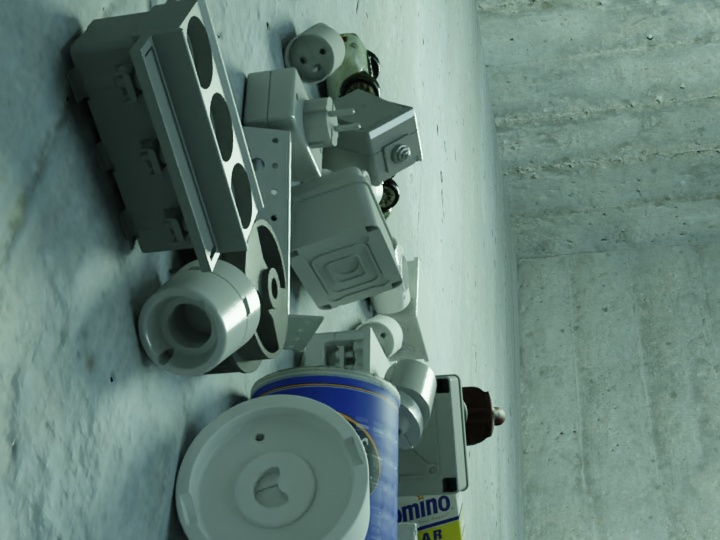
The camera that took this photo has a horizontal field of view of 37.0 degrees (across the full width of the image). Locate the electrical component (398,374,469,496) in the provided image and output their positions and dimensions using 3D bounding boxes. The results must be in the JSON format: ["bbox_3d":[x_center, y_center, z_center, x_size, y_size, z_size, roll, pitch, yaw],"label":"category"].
[{"bbox_3d":[0.041,0.154,0.999,0.056,0.109,0.108,19,66,-74],"label":"electrical component"}]

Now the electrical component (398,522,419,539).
[{"bbox_3d":[0.025,0.281,0.996,0.096,0.061,0.061,83,9,-52],"label":"electrical component"}]

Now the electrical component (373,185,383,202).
[{"bbox_3d":[-0.005,-0.077,1.036,0.055,0.045,0.045,-20,104,-77],"label":"electrical component"}]

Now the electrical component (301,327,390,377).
[{"bbox_3d":[-0.013,0.134,0.863,0.089,0.062,0.150,65,23,-58],"label":"electrical component"}]

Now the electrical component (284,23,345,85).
[{"bbox_3d":[-0.036,-0.191,0.942,0.081,0.043,0.043,-64,147,-68],"label":"electrical component"}]

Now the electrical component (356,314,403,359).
[{"bbox_3d":[0.021,0.069,1.095,0.081,0.043,0.043,-18,103,-78],"label":"electrical component"}]

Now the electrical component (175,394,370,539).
[{"bbox_3d":[-0.045,0.133,0.615,0.060,0.108,0.108,78,12,-53],"label":"electrical component"}]

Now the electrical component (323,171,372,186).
[{"bbox_3d":[-0.019,-0.061,0.934,0.045,0.055,0.045,-5,90,-78],"label":"electrical component"}]

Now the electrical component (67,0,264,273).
[{"bbox_3d":[-0.098,-0.070,0.550,0.078,0.063,0.121,-78,159,-55],"label":"electrical component"}]

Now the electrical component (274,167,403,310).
[{"bbox_3d":[-0.017,-0.024,0.862,0.113,0.078,0.057,63,10,-60],"label":"electrical component"}]

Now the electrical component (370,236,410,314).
[{"bbox_3d":[0.028,-0.007,1.162,0.079,0.044,0.077,-81,162,-49],"label":"electrical component"}]

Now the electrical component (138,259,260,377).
[{"bbox_3d":[-0.088,0.026,0.581,0.047,0.055,0.055,-49,133,-69],"label":"electrical component"}]

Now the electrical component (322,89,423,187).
[{"bbox_3d":[0.010,-0.121,0.971,0.062,0.096,0.061,-32,125,-30],"label":"electrical component"}]

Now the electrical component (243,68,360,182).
[{"bbox_3d":[-0.039,-0.110,0.814,0.083,0.076,0.047,65,23,-58],"label":"electrical component"}]

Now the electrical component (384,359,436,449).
[{"bbox_3d":[0.034,0.106,0.834,0.081,0.043,0.043,-65,148,-67],"label":"electrical component"}]

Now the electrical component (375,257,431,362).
[{"bbox_3d":[0.050,0.047,1.230,0.099,0.048,0.099,72,17,-47],"label":"electrical component"}]
